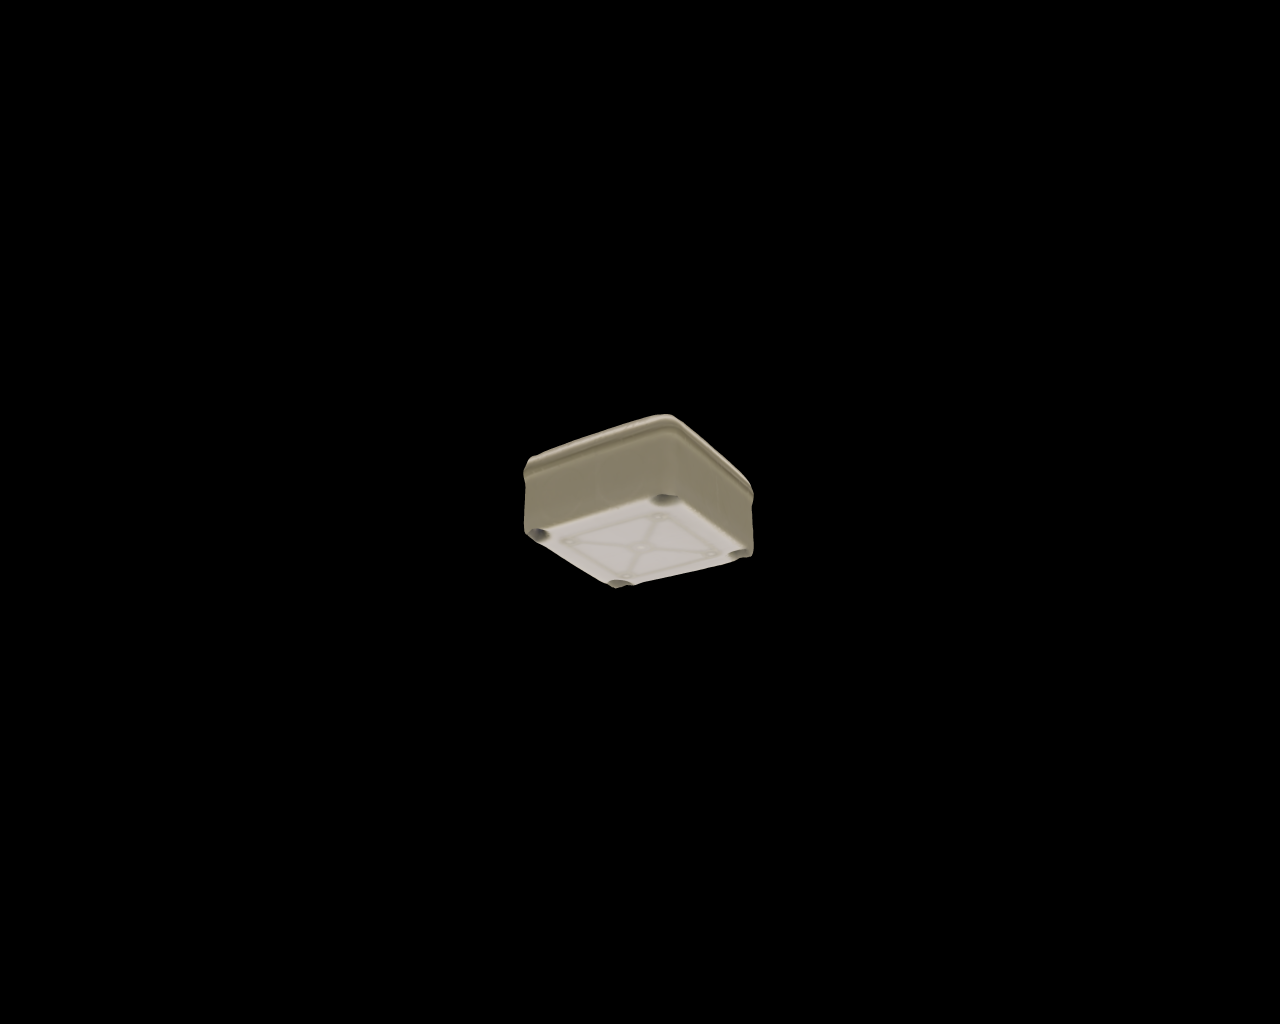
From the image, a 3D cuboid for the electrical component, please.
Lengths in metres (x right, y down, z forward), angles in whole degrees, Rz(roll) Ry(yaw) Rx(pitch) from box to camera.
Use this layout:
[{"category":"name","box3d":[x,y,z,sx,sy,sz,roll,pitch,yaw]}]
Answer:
[{"category":"electrical component","box3d":[0.001,-0.003,0.650,0.108,0.056,0.108,-15,-31,28]}]
